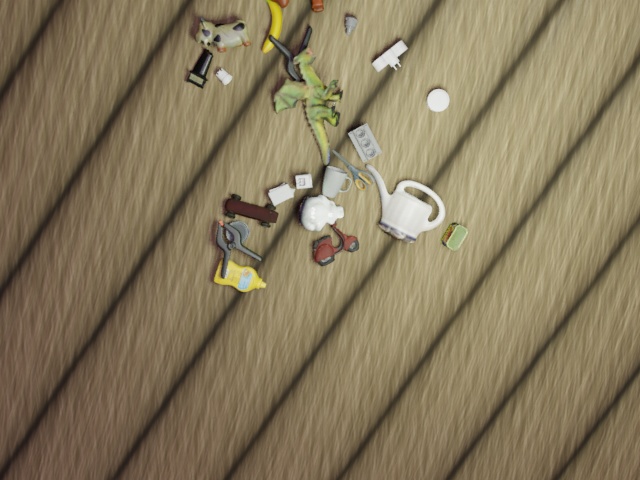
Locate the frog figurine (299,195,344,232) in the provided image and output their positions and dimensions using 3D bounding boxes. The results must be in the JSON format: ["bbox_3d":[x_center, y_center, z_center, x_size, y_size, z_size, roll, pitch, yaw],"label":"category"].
[{"bbox_3d":[0.006,-0.096,1.908,0.159,0.121,0.139,11,77,9],"label":"frog figurine"}]

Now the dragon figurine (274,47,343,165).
[{"bbox_3d":[-0.050,-0.488,1.880,0.243,0.124,0.404,13,109,9],"label":"dragon figurine"}]

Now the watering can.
[{"bbox_3d":[0.289,-0.127,1.927,0.349,0.104,0.223,28,97,10],"label":"watering can"}]
